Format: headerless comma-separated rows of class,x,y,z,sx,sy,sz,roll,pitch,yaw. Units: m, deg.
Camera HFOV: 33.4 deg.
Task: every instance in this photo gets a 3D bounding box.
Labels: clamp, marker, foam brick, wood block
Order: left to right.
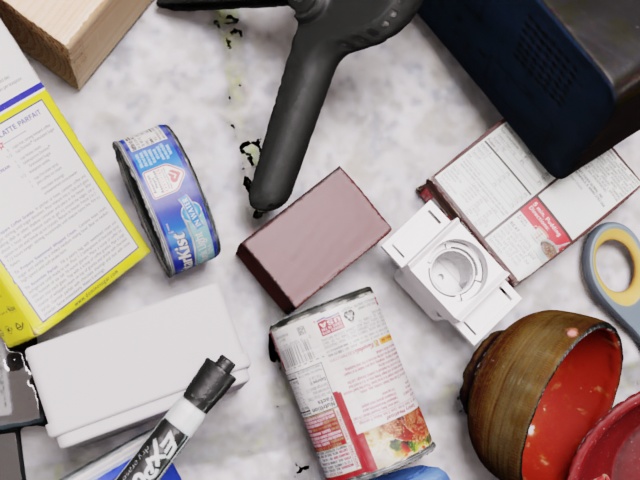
wood block,-0.120,-0.206,0.642,0.091,0.090,0.206,36,79,-1
marker,-0.082,0.108,0.529,0.020,0.020,0.121,37,83,-1
foam brick,-0.004,0.001,0.646,0.078,0.053,0.051,-39,88,-11
clamp,0.000,-0.124,0.600,0.036,0.210,0.164,-2,67,-52

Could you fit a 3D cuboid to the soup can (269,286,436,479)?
soup can,0.018,0.086,0.629,0.068,0.068,0.102,-21,84,-10

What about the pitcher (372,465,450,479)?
pitcher,0.069,0.252,0.592,0.145,0.149,0.243,-21,82,5

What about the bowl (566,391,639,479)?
bowl,0.224,0.153,0.638,0.162,0.055,0.162,1,99,6

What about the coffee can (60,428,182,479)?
coffee can,-0.102,0.189,0.582,0.102,0.103,0.140,-29,86,-10

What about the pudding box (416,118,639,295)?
pudding box,0.133,-0.034,0.676,0.113,0.039,0.090,-37,85,-14

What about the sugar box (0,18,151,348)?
sugar box,-0.178,-0.039,0.582,0.093,0.048,0.176,-42,105,-43

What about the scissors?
scissors,0.202,0.075,0.679,0.096,0.016,0.202,14,83,-8

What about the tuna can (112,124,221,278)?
tuna can,-0.089,-0.023,0.622,0.033,0.086,0.086,-23,86,-12

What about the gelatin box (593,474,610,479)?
gelatin box,0.151,0.189,0.608,0.073,0.030,0.089,-29,95,12
